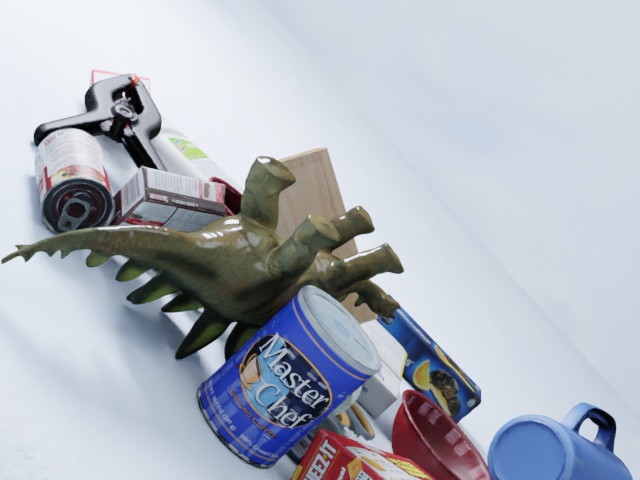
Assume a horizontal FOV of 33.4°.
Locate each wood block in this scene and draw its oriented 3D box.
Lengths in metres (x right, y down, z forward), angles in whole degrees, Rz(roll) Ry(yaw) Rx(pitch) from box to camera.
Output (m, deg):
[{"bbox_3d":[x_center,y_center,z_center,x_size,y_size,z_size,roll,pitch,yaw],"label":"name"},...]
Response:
[{"bbox_3d":[-0.009,0.002,1.257,0.091,0.090,0.206,-146,-141,-80],"label":"wood block"}]

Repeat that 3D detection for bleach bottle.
[{"bbox_3d":[-0.158,-0.080,1.347,0.251,0.068,0.102,47,17,11],"label":"bleach bottle"}]

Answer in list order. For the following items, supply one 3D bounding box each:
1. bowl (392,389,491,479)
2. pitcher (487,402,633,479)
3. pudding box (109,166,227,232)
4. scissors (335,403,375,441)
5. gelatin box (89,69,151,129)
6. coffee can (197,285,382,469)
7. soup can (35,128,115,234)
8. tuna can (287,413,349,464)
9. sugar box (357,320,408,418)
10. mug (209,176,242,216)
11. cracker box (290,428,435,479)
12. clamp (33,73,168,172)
[{"bbox_3d":[0.136,0.258,1.274,0.162,0.055,0.162,43,14,-14],"label":"bowl"},{"bbox_3d":[0.305,0.288,1.341,0.242,0.145,0.149,38,31,-52],"label":"pitcher"},{"bbox_3d":[-0.156,-0.023,1.037,0.089,0.114,0.039,10,62,-32],"label":"pudding box"},{"bbox_3d":[-0.008,0.152,1.227,0.202,0.016,0.096,51,14,19],"label":"scissors"},{"bbox_3d":[-0.245,-0.168,1.309,0.073,0.030,0.089,6,43,-17],"label":"gelatin box"},{"bbox_3d":[-0.028,0.125,0.978,0.102,0.140,0.103,43,14,-14],"label":"coffee can"},{"bbox_3d":[-0.237,-0.056,1.026,0.068,0.068,0.102,37,16,-35],"label":"soup can"},{"bbox_3d":[-0.009,0.194,1.067,0.086,0.034,0.086,43,14,-14],"label":"tuna can"},{"bbox_3d":[0.062,0.155,1.372,0.093,0.048,0.176,46,17,-2],"label":"sugar box"},{"bbox_3d":[-0.128,-0.020,1.219,0.117,0.081,0.093,42,14,-18],"label":"mug"},{"bbox_3d":[0.095,0.268,0.967,0.214,0.072,0.164,32,1,42],"label":"cracker box"},{"bbox_3d":[-0.235,-0.132,1.202,0.164,0.036,0.210,23,33,-24],"label":"clamp"}]
